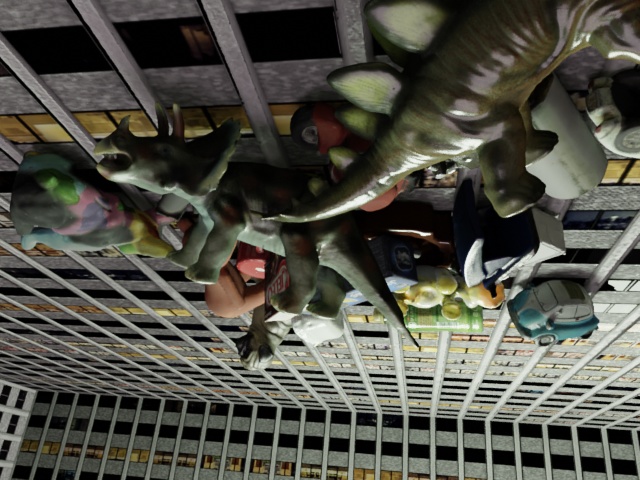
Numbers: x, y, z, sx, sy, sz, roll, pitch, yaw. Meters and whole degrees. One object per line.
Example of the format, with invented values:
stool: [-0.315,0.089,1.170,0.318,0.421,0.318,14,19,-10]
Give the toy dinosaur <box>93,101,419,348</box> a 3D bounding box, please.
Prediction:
toy dinosaur: [-0.047,-0.022,0.626,0.405,0.192,0.131,20,-178,-10]

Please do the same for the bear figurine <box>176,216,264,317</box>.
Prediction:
bear figurine: [-0.162,0.035,0.925,0.120,0.132,0.195,28,138,40]

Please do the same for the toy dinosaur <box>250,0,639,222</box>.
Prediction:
toy dinosaur: [0.118,-0.124,0.433,0.198,0.105,0.471,41,121,-7]

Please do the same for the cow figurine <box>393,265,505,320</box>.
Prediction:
cow figurine: [0.187,0.071,0.806,0.167,0.068,0.098,0,-165,13]

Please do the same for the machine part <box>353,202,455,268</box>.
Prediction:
machine part: [0.123,0.001,0.833,0.179,0.056,0.179,5,154,3]

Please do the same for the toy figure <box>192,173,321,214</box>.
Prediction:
toy figure: [-0.074,-0.051,0.721,0.180,0.089,0.082,3,167,6]

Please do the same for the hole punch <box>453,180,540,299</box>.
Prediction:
hole punch: [0.215,-0.006,0.720,0.092,0.142,0.115,11,140,-16]

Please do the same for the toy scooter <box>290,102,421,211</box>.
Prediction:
toy scooter: [0.063,-0.099,0.618,0.135,0.075,0.183,-9,147,30]

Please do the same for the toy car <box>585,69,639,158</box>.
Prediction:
toy car: [0.353,-0.111,0.530,0.202,0.073,0.056,10,154,-9]

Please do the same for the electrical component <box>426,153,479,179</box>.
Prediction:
electrical component: [0.165,-0.104,0.617,0.078,0.045,0.102,25,148,-32]

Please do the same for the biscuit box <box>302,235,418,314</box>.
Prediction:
biscuit box: [0.042,0.056,0.768,0.059,0.063,0.203,13,153,-40]

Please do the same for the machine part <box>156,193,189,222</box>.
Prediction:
machine part: [-0.196,-0.072,0.768,0.084,0.039,0.139,9,154,-26]

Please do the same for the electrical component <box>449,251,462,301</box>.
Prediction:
electrical component: [0.232,0.060,0.932,0.115,0.058,0.134,-20,145,38]

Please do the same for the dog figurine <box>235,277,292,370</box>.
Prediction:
dog figurine: [-0.073,0.152,1.030,0.121,0.190,0.172,24,147,-34]

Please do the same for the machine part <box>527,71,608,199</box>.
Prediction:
machine part: [0.231,-0.110,0.555,0.079,0.079,0.243,-17,147,39]

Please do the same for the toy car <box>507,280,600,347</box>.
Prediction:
toy car: [0.435,0.123,0.974,0.162,0.109,0.102,-1,137,-7]

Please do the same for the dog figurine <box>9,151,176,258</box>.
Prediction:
dog figurine: [-0.316,-0.038,0.790,0.219,0.108,0.191,9,152,-16]

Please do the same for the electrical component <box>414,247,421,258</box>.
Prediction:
electrical component: [0.096,0.018,0.787,0.094,0.021,0.063,13,152,-7]
